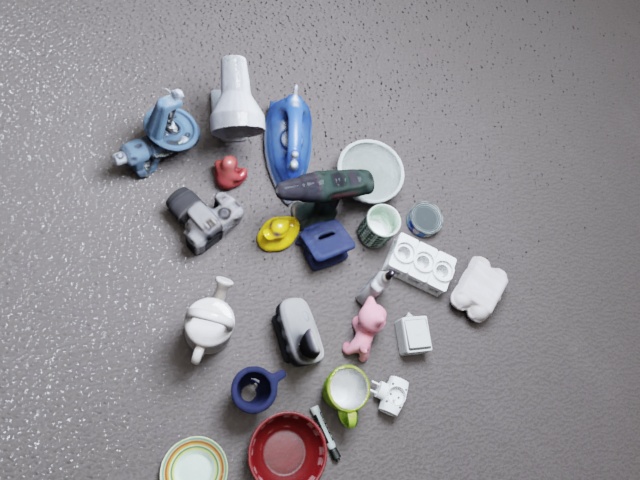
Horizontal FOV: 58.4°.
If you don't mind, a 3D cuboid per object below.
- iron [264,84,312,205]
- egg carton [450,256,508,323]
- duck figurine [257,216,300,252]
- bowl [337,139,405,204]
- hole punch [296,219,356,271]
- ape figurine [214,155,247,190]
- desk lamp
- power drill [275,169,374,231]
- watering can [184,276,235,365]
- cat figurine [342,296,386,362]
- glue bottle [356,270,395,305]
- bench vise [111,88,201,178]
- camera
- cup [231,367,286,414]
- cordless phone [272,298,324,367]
[{"bbox_3d":[-0.065,-0.226,1.336,0.119,0.141,0.258,2,72,-12],"label":"iron"},{"bbox_3d":[0.378,0.117,1.361,0.107,0.069,0.150,34,68,0],"label":"egg carton"},{"bbox_3d":[-0.090,-0.024,1.293,0.105,0.086,0.077,-30,81,-20],"label":"duck figurine"},{"bbox_3d":[0.115,-0.155,1.390,0.167,0.074,0.167,4,71,-11],"label":"bowl"},{"bbox_3d":[0.012,0.005,1.304,0.109,0.091,0.101,-21,78,-18],"label":"hole punch"},{"bbox_3d":[-0.207,-0.161,1.309,0.078,0.092,0.076,36,68,1],"label":"ape figurine"},{"bbox_3d":[-0.195,-0.301,1.293,0.118,0.213,0.203,-4,73,-14],"label":"desk lamp"},{"bbox_3d":[-0.001,-0.093,1.270,0.230,0.208,0.075,-14,75,-17],"label":"power drill"},{"bbox_3d":[-0.220,0.159,1.145,0.101,0.194,0.173,-2,72,-13],"label":"watering can"},{"bbox_3d":[0.106,0.193,1.248,0.067,0.117,0.128,21,69,-5],"label":"cat figurine"},{"bbox_3d":[0.131,0.095,1.257,0.037,0.173,0.078,42,68,4],"label":"glue bottle"},{"bbox_3d":[-0.343,-0.225,1.230,0.121,0.219,0.208,35,68,1],"label":"bench vise"},{"bbox_3d":[-0.259,-0.063,1.260,0.143,0.100,0.137,-42,85,-21],"label":"camera"},{"bbox_3d":[-0.127,0.302,1.172,0.118,0.095,0.091,-27,79,-19],"label":"cup"},{"bbox_3d":[-0.034,0.183,1.184,0.094,0.185,0.147,-18,77,-17],"label":"cordless phone"}]
